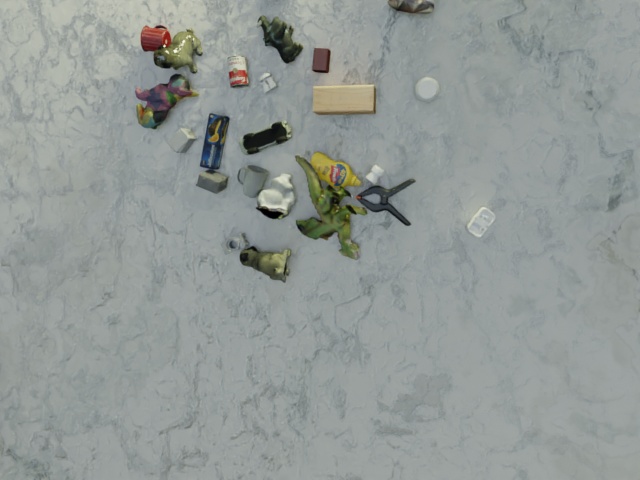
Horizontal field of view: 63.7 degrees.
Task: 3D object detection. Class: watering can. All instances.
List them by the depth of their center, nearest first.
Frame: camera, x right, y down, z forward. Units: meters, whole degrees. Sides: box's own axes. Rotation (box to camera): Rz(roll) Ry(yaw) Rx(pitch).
[{"bbox_3d":[0.274,-0.865,1.685,0.348,0.105,0.223,13,99,10],"label":"watering can"}]

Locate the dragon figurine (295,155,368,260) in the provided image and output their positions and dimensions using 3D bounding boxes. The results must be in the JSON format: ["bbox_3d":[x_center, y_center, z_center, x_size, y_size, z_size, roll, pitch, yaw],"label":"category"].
[{"bbox_3d":[0.006,-0.091,1.811,0.409,0.124,0.239,44,120,-5],"label":"dragon figurine"}]

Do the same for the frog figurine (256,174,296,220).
[{"bbox_3d":[-0.155,-0.160,1.868,0.137,0.120,0.163,2,62,19],"label":"frog figurine"}]
